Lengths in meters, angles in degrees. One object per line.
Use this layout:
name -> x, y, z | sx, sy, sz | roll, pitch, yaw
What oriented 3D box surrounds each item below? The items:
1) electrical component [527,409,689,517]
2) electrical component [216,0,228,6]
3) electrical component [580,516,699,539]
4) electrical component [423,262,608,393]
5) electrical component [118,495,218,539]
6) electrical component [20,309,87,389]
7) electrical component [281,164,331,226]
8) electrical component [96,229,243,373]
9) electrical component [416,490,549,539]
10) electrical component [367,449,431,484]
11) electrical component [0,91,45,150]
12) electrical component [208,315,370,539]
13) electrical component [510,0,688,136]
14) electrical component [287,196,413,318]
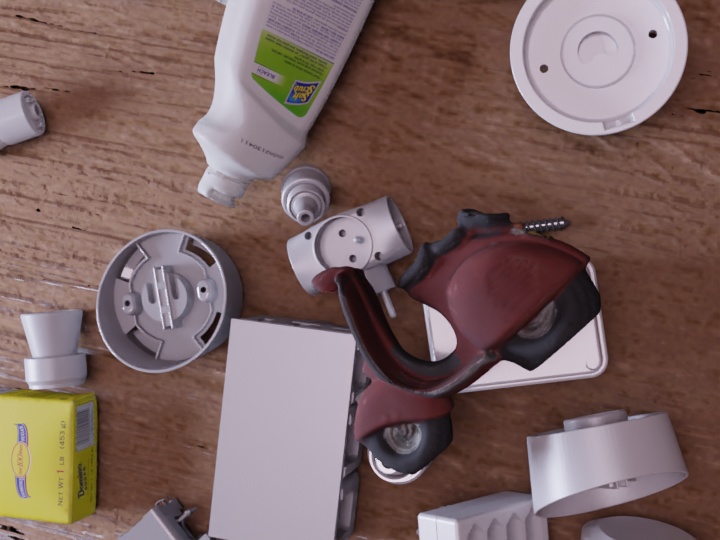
electrical component -> 0.155, 0.123, 0.681 | 0.099, 0.099, 0.064 | -13, 81, 13
electrical component -> -0.093, -0.215, 0.758 | 0.055, 0.055, 0.047 | 29, 93, 12
electrical component -> 0.179, 0.192, 0.684 | 0.080, 0.080, 0.051 | 8, 98, 13
electrical component -> 0.103, 0.036, 0.711 | 0.113, 0.057, 0.078 | -8, 89, 14
electrical component -> -0.138, 0.203, 0.779 | 0.081, 0.042, 0.063 | -43, 78, 10
electrical component -> -0.227, 0.058, 0.797 | 0.045, 0.045, 0.055 | -4, 90, 14
electrical component -> -0.037, -0.048, 0.740 | 0.035, 0.061, 0.035 | -1, 117, -2
electrical component -> -0.134, 0.020, 0.764 | 0.099, 0.064, 0.099 | 0, 91, 13
electrical component -> 0.070, 0.177, 0.717 | 0.076, 0.083, 0.047 | -5, 89, 52
electrical component -> 0.026, 0.124, 0.728 | 0.043, 0.062, 0.043 | 0, 91, 14
electrical component -> -0.272, -0.109, 0.809 | 0.065, 0.044, 0.044 | -18, 87, 8
electrical component -> -0.045, 0.111, 0.745 | 0.089, 0.062, 0.150 | 7, 92, 13
electrical component -> 0.154, -0.138, 0.695 | 0.108, 0.060, 0.108 | 0, 91, 14
electrical component -> 0.000, 0.000, 0.742 | 0.077, 0.044, 0.079 | -23, 85, 13
